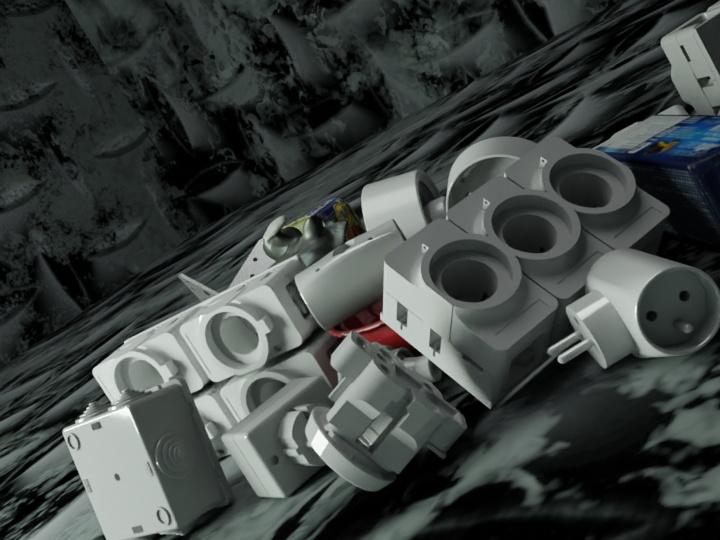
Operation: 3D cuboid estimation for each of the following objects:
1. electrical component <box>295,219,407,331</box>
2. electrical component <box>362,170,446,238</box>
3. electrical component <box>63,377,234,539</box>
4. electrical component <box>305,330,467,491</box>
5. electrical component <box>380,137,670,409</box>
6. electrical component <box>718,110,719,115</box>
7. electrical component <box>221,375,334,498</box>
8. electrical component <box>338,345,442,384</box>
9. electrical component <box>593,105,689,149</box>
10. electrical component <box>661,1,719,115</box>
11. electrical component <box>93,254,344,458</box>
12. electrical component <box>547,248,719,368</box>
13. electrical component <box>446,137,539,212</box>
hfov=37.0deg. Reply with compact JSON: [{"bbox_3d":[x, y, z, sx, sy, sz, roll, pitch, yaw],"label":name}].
[{"bbox_3d":[0.000,0.000,0.738,0.077,0.043,0.079,-30,9,5],"label":"electrical component"},{"bbox_3d":[0.053,-0.033,0.915,0.060,0.108,0.108,-21,12,18],"label":"electrical component"},{"bbox_3d":[-0.142,0.127,0.705,0.100,0.099,0.048,-23,0,42],"label":"electrical component"},{"bbox_3d":[0.008,0.079,0.571,0.057,0.078,0.058,-51,7,10],"label":"electrical component"},{"bbox_3d":[0.096,-0.006,0.623,0.150,0.089,0.061,-36,-32,-27],"label":"electrical component"},{"bbox_3d":[0.273,-0.100,0.768,0.040,0.040,0.046,-23,18,41],"label":"electrical component"},{"bbox_3d":[-0.034,0.101,0.655,0.066,0.047,0.077,-37,10,-31],"label":"electrical component"},{"bbox_3d":[0.020,0.068,0.673,0.062,0.048,0.048,-17,15,28],"label":"electrical component"},{"bbox_3d":[0.214,-0.081,0.813,0.089,0.050,0.055,-28,11,17],"label":"electrical component"},{"bbox_3d":[0.334,-0.190,0.883,0.150,0.089,0.062,-33,9,-12],"label":"electrical component"},{"bbox_3d":[-0.100,0.078,0.802,0.186,0.105,0.060,-25,11,31],"label":"electrical component"},{"bbox_3d":[0.132,0.024,0.544,0.079,0.044,0.077,-31,9,-1],"label":"electrical component"},{"bbox_3d":[0.118,-0.059,0.871,0.099,0.099,0.064,-27,17,24],"label":"electrical component"}]
